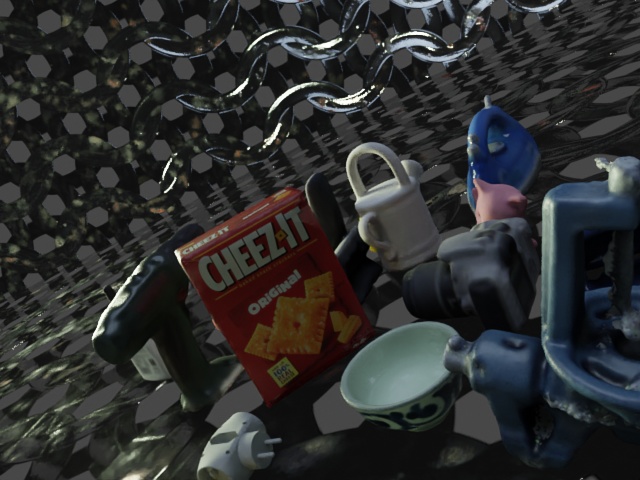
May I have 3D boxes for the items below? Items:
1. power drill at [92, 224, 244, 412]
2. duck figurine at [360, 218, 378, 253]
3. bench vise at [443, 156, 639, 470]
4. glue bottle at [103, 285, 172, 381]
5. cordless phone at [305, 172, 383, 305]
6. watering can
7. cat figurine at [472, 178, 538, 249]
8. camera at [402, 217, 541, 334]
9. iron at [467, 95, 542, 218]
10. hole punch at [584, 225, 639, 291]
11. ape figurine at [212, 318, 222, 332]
[{"bbox_3d":[-0.189,0.114,0.780,0.075,0.209,0.230,-15,21,34],"label":"power drill"},{"bbox_3d":[0.115,-0.039,0.981,0.105,0.086,0.077,-31,18,-13],"label":"duck figurine"},{"bbox_3d":[0.168,0.063,0.380,0.207,0.220,0.121,-19,19,23],"label":"bench vise"},{"bbox_3d":[-0.289,0.144,0.901,0.078,0.173,0.037,-12,23,39],"label":"glue bottle"},{"bbox_3d":[0.008,0.003,0.849,0.094,0.185,0.148,-18,19,27],"label":"cordless phone"},{"bbox_3d":[0.107,-0.061,0.873,0.100,0.194,0.173,-19,19,23],"label":"watering can"},{"bbox_3d":[0.230,-0.036,0.747,0.067,0.118,0.127,-26,17,4],"label":"cat figurine"},{"bbox_3d":[0.168,0.036,0.660,0.136,0.101,0.143,-14,22,36],"label":"camera"},{"bbox_3d":[0.279,-0.142,0.941,0.118,0.142,0.259,-16,21,33],"label":"iron"},{"bbox_3d":[0.299,-0.001,0.589,0.108,0.091,0.101,-22,18,15],"label":"hole punch"},{"bbox_3d":[-0.152,0.105,0.950,0.076,0.092,0.078,-18,20,28],"label":"ape figurine"}]
